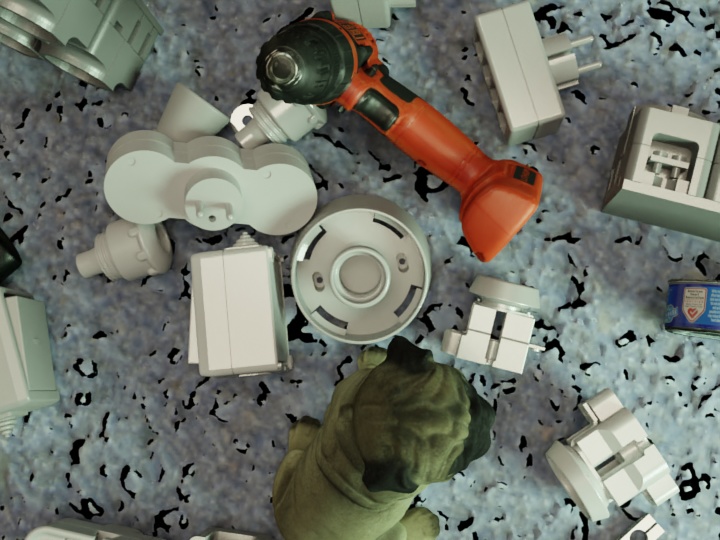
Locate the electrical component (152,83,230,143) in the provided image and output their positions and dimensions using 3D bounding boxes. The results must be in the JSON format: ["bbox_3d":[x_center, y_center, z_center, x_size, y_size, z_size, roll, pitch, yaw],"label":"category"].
[{"bbox_3d":[-0.127,-0.091,0.745,0.044,0.044,0.065,36,92,7],"label":"electrical component"}]

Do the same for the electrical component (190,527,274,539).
[{"bbox_3d":[-0.088,0.217,0.699,0.050,0.055,0.089,7,84,5],"label":"electrical component"}]

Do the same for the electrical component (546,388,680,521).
[{"bbox_3d":[0.157,0.124,0.692,0.057,0.058,0.078,-33,82,-3],"label":"electrical component"}]

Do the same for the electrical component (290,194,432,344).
[{"bbox_3d":[0.000,0.000,0.726,0.099,0.064,0.099,0,97,1],"label":"electrical component"}]

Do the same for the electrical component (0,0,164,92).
[{"bbox_3d":[-0.208,-0.178,0.687,0.105,0.186,0.060,25,86,6],"label":"electrical component"}]

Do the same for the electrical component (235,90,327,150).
[{"bbox_3d":[-0.057,-0.105,0.740,0.062,0.048,0.048,-38,82,6],"label":"electrical component"}]

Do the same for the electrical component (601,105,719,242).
[{"bbox_3d":[0.241,-0.055,0.690,0.150,0.089,0.061,15,85,6],"label":"electrical component"}]

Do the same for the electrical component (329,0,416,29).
[{"bbox_3d":[0.019,-0.198,0.734,0.077,0.065,0.047,0,84,4],"label":"electrical component"}]

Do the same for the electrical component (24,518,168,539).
[{"bbox_3d":[-0.169,0.198,0.705,0.095,0.059,0.053,11,84,5],"label":"electrical component"}]

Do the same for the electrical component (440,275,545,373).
[{"bbox_3d":[0.092,0.035,0.713,0.066,0.048,0.055,14,92,5],"label":"electrical component"}]

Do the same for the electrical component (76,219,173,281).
[{"bbox_3d":[-0.163,-0.012,0.737,0.062,0.048,0.048,-19,83,9],"label":"electrical component"}]

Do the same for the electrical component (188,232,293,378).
[{"bbox_3d":[-0.082,0.023,0.718,0.061,0.061,0.096,-6,83,3],"label":"electrical component"}]

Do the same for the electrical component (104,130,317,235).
[{"bbox_3d":[-0.096,-0.050,0.700,0.138,0.073,0.052,4,117,-13],"label":"electrical component"}]

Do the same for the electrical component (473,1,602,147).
[{"bbox_3d":[0.125,-0.137,0.729,0.076,0.047,0.083,-17,83,2],"label":"electrical component"}]

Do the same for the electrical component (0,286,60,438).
[{"bbox_3d":[-0.241,0.063,0.724,0.061,0.061,0.096,-17,83,2],"label":"electrical component"}]
